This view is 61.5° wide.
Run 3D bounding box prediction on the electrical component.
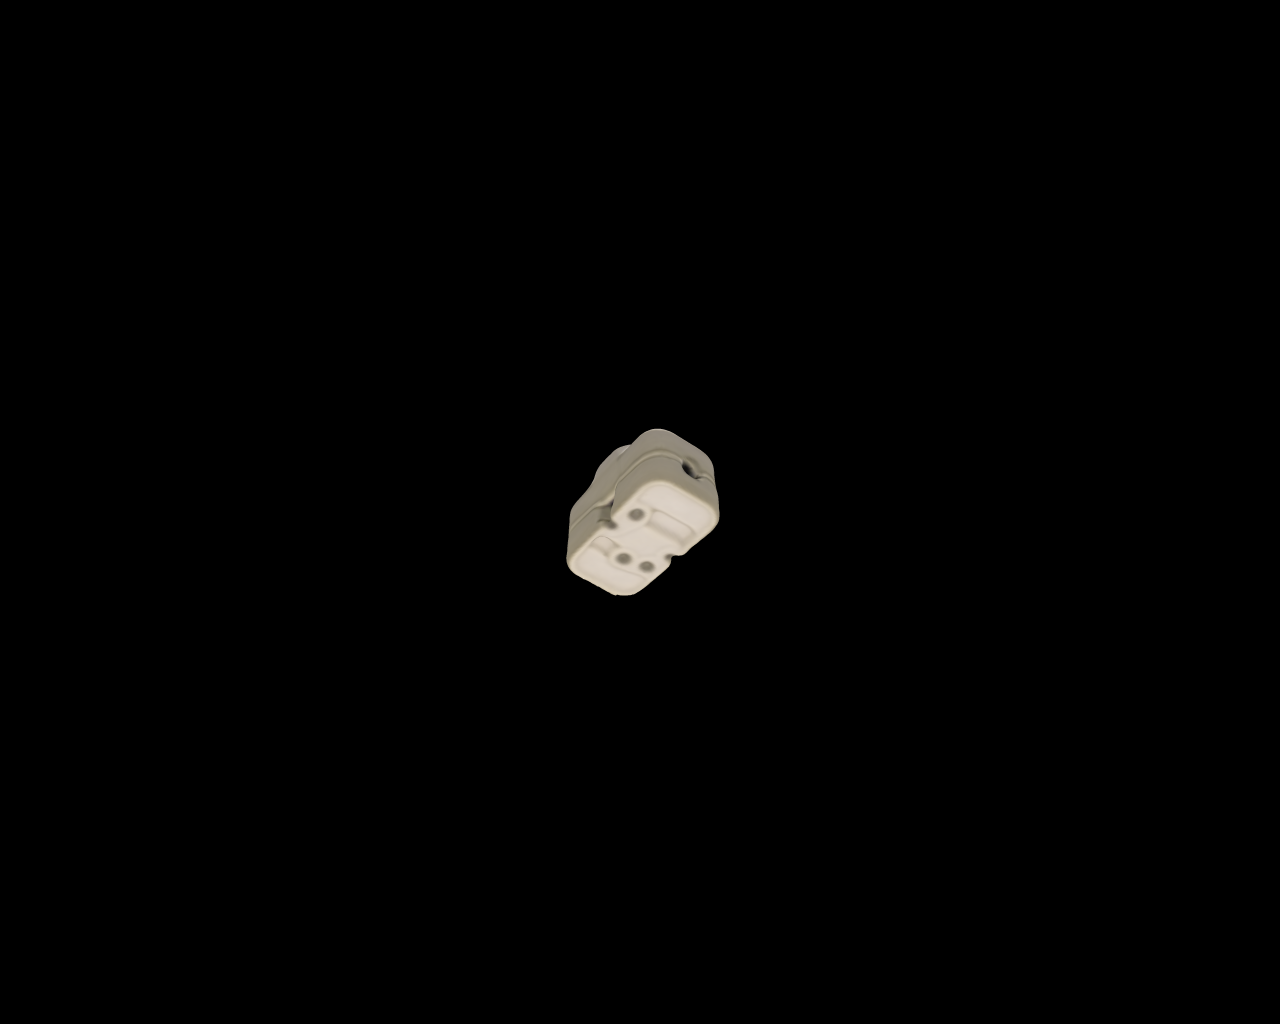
[{"bbox_3d":[0.001,-0.003,0.650,0.053,0.059,0.095,30,-54,-24],"label":"electrical component"}]
